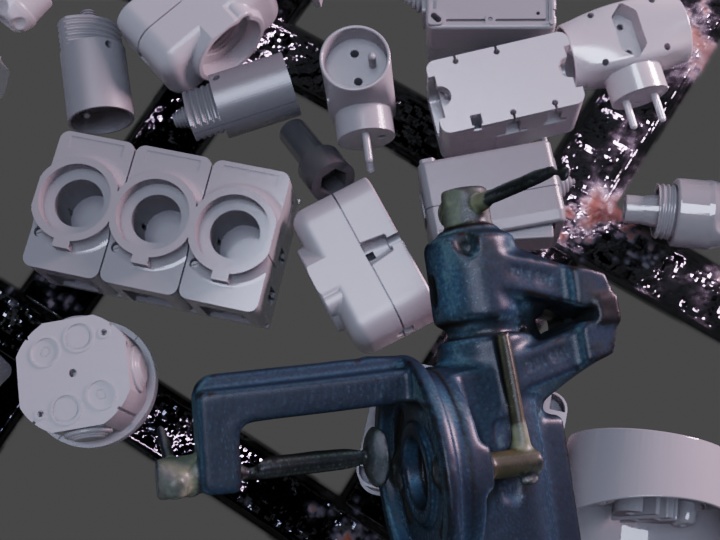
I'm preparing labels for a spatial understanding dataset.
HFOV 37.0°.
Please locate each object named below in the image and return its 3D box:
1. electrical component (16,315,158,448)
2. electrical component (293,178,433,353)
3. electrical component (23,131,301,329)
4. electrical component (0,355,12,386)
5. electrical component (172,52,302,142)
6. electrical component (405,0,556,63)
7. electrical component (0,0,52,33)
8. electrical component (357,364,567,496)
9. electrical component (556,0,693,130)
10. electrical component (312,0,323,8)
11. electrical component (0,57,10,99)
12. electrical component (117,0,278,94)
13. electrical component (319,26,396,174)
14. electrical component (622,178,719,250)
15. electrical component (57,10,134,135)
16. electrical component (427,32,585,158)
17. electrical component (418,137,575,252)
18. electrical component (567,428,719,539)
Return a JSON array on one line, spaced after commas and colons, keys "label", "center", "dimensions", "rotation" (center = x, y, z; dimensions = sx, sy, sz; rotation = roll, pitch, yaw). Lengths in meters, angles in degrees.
[{"label": "electrical component", "center": [-0.169, 0.067, 0.661], "dimensions": [0.080, 0.051, 0.080], "rotation": [-1, 75, 4]}, {"label": "electrical component", "center": [0.000, 0.000, 0.665], "dimensions": [0.059, 0.053, 0.095], "rotation": [-27, 75, -3]}, {"label": "electrical component", "center": [-0.123, -0.026, 0.677], "dimensions": [0.150, 0.061, 0.089], "rotation": [11, 76, 7]}, {"label": "electrical component", "center": [-0.303, 0.083, 0.660], "dimensions": [0.089, 0.061, 0.150], "rotation": [41, 81, 13]}, {"label": "electrical component", "center": [-0.083, -0.110, 0.706], "dimensions": [0.081, 0.043, 0.043], "rotation": [-18, 74, -1]}, {"label": "electrical component", "center": [0.077, -0.172, 0.702], "dimensions": [0.096, 0.061, 0.061], "rotation": [1, 75, 4]}, {"label": "electrical component", "center": [-0.227, -0.195, 0.744], "dimensions": [0.035, 0.035, 0.061], "rotation": [36, 78, 12]}, {"label": "electrical component", "center": [0.059, 0.102, 0.631], "dimensions": [0.113, 0.057, 0.078], "rotation": [11, 76, 7]}, {"label": "electrical component", "center": [0.174, -0.129, 0.692], "dimensions": [0.077, 0.043, 0.079], "rotation": [-14, 78, -1]}, {"label": "electrical component", "center": [-0.038, -0.227, 0.735], "dimensions": [0.064, 0.042, 0.081], "rotation": [8, 75, 8]}, {"label": "electrical component", "center": [-0.285, -0.142, 0.722], "dimensions": [0.078, 0.057, 0.058], "rotation": [8, 76, 6]}, {"label": "electrical component", "center": [-0.104, -0.167, 0.717], "dimensions": [0.095, 0.053, 0.059], "rotation": [-41, 76, -7]}, {"label": "electrical component", "center": [0.002, -0.101, 0.680], "dimensions": [0.043, 0.077, 0.079], "rotation": [-8, 75, 2]}, {"label": "electrical component", "center": [0.195, -0.036, 0.666], "dimensions": [0.062, 0.043, 0.043], "rotation": [5, 75, 7]}, {"label": "electrical component", "center": [-0.178, -0.136, 0.720], "dimensions": [0.043, 0.043, 0.081], "rotation": [-11, 74, 1]}, {"label": "electrical component", "center": [0.091, -0.108, 0.686], "dimensions": [0.089, 0.055, 0.050], "rotation": [-13, 75, 1]}, {"label": "electrical component", "center": [0.087, -0.038, 0.664], "dimensions": [0.096, 0.061, 0.061], "rotation": [-10, 74, 1]}, {"label": "electrical component", "center": [0.158, 0.125, 0.600], "dimensions": [0.099, 0.099, 0.064], "rotation": [8, 70, 6]}]
